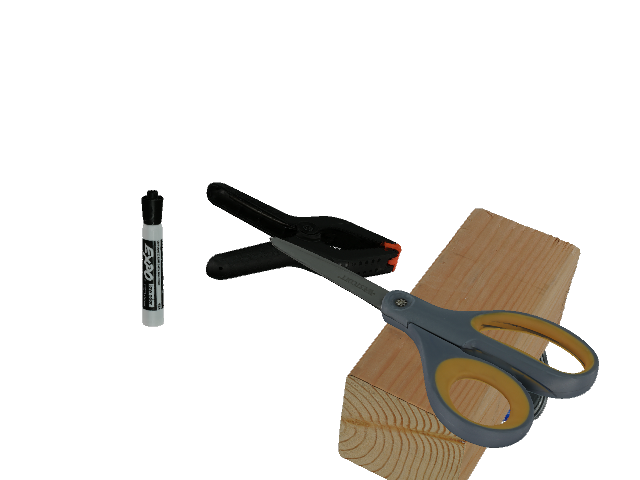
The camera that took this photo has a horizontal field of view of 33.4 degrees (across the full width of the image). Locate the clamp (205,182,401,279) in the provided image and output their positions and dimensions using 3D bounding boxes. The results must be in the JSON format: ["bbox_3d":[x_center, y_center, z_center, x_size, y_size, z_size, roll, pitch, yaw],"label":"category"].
[{"bbox_3d":[-0.022,0.007,1.081,0.210,0.036,0.164,13,31,-5],"label":"clamp"}]

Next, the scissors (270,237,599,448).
[{"bbox_3d":[0.041,0.050,0.559,0.202,0.016,0.096,15,42,22],"label":"scissors"}]

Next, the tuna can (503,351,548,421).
[{"bbox_3d":[0.176,0.123,0.982,0.034,0.086,0.085,-10,-6,40],"label":"tuna can"}]

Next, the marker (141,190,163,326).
[{"bbox_3d":[-0.147,0.016,0.932,0.020,0.121,0.020,2,16,-1],"label":"marker"}]

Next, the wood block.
[{"bbox_3d":[0.104,0.078,0.778,0.091,0.090,0.205,23,45,21],"label":"wood block"}]
